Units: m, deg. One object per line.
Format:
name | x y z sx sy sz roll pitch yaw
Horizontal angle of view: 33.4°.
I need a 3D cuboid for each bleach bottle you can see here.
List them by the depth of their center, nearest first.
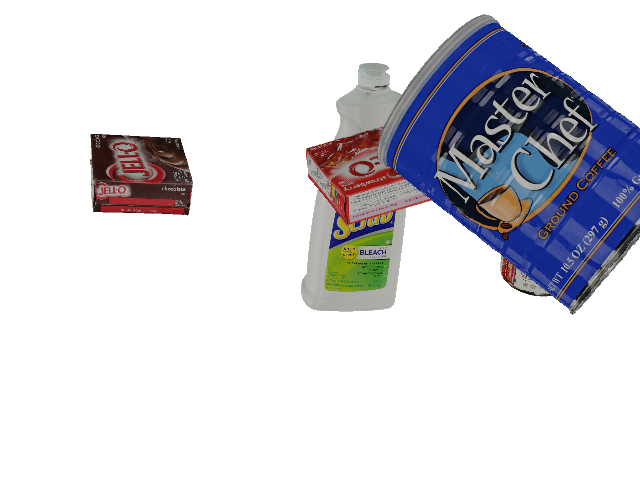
bleach bottle | 0.037 -0.053 1.075 0.102 0.251 0.068 0 24 -7

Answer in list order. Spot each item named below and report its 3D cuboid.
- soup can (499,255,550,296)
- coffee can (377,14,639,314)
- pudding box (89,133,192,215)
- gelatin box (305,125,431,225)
soup can | 0.199 -0.010 0.952 0.068 0.102 0.068 1 34 -1
coffee can | 0.117 -0.043 0.591 0.140 0.103 0.102 40 11 14
pudding box | -0.173 -0.064 1.015 0.090 0.039 0.113 2 25 -15
gelatin box | 0.043 -0.052 0.789 0.089 0.030 0.073 -17 38 -15
